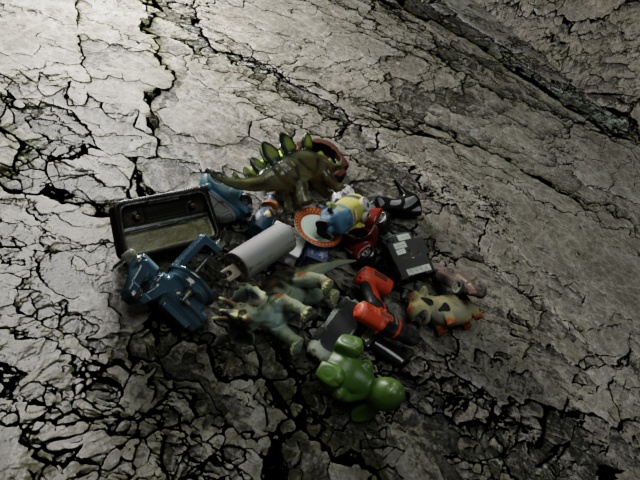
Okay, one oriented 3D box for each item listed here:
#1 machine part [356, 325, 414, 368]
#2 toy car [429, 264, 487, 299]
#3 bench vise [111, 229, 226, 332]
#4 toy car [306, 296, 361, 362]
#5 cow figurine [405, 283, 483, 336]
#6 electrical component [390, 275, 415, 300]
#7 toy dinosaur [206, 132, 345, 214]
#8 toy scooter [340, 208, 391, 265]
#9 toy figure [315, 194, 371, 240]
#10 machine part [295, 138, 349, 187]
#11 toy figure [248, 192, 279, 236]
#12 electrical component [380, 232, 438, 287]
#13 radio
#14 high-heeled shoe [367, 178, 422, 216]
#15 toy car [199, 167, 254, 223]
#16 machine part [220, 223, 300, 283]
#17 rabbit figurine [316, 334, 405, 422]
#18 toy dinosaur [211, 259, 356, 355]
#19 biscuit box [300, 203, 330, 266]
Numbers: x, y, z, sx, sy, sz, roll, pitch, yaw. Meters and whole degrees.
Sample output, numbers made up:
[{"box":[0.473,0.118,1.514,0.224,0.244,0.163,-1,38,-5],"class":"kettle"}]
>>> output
[{"box":[0.149,0.247,1.253,0.139,0.039,0.084,32,37,9],"class":"machine part"},{"box":[0.349,0.103,1.393,0.089,0.053,0.202,15,6,-23],"class":"toy car"},{"box":[-0.297,0.066,1.139,0.223,0.129,0.240,42,56,-6],"class":"bench vise"},{"box":[0.042,0.204,1.231,0.073,0.056,0.202,39,43,4],"class":"toy car"},{"box":[0.301,0.171,1.354,0.195,0.085,0.127,-4,50,-31],"class":"cow figurine"},{"box":[0.213,0.107,1.400,0.063,0.021,0.094,18,67,-5],"class":"electrical component"},{"box":[-0.082,-0.171,1.387,0.471,0.105,0.198,-24,87,-49],"class":"toy dinosaur"},{"box":[0.105,-0.019,1.429,0.135,0.075,0.184,12,55,22],"class":"toy scooter"},{"box":[0.055,-0.064,1.345,0.089,0.082,0.180,38,45,23],"class":"toy figure"},{"box":[-0.005,-0.226,1.598,0.179,0.056,0.179,12,48,-14],"class":"machine part"},{"box":[-0.141,-0.068,1.392,0.064,0.057,0.154,-9,35,26],"class":"toy figure"},{"box":[0.224,0.045,1.388,0.115,0.058,0.134,-10,64,-24],"class":"electrical component"},{"box":[-0.354,-0.041,1.225,0.229,0.073,0.131,-16,95,-35],"class":"radio"},{"box":[0.193,-0.073,1.560,0.249,0.086,0.145,-40,104,-25],"class":"high-heeled shoe"},{"box":[-0.250,-0.096,1.352,0.161,0.109,0.103,40,68,-1],"class":"toy car"},{"box":[-0.134,0.026,1.225,0.079,0.079,0.243,41,46,14],"class":"machine part"},{"box":[0.087,0.303,1.093,0.170,0.158,0.121,23,44,23],"class":"rabbit figurine"},{"box":[-0.078,0.124,1.212,0.192,0.131,0.405,22,31,18],"class":"toy dinosaur"},{"box":[-0.003,-0.004,1.393,0.059,0.062,0.203,19,45,-9],"class":"biscuit box"}]
